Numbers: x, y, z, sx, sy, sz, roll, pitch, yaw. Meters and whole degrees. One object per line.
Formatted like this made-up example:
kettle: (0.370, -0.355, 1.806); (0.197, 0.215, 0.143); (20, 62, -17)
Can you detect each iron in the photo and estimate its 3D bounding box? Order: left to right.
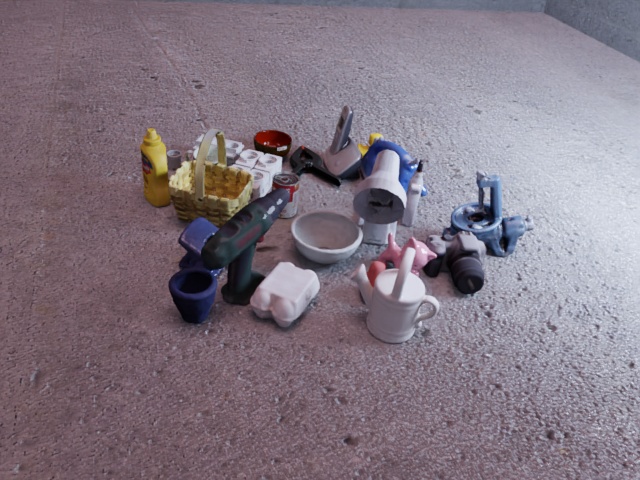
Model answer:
iron: (0.192, -0.214, 1.596); (0.119, 0.141, 0.257); (-15, 42, -28)

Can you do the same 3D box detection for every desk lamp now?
desk lamp: (0.142, -0.093, 1.364); (0.118, 0.213, 0.203); (11, 37, 5)

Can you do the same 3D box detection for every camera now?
camera: (0.314, 0.049, 1.299); (0.143, 0.101, 0.136); (4, 37, -4)

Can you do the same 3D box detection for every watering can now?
watering can: (0.146, 0.100, 1.122); (0.173, 0.194, 0.101); (4, 37, -4)

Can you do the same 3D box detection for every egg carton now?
egg carton: (-0.069, 0.110, 1.176); (0.107, 0.069, 0.150); (19, 38, 15)

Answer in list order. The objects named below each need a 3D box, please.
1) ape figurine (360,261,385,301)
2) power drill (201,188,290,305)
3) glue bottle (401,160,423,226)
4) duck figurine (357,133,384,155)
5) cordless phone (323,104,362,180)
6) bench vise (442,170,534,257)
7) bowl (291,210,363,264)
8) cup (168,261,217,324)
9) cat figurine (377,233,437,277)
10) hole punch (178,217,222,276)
ape figurine: (0.120, 0.085, 1.223); (0.077, 0.092, 0.076); (30, 42, 28)
power drill: (-0.145, 0.019, 1.166); (0.075, 0.208, 0.230); (26, 40, 24)
glue bottle: (0.240, -0.124, 1.457); (0.037, 0.173, 0.078); (11, 37, 5)
duck figurine: (0.161, -0.282, 1.728); (0.104, 0.086, 0.077); (14, 37, 9)
cordless phone: (0.071, -0.276, 1.621); (0.094, 0.185, 0.147); (-6, 38, -17)
bench vise: (0.412, -0.072, 1.378); (0.208, 0.220, 0.121); (-6, 39, -18)
bowl: (0.012, 0.005, 1.326); (0.167, 0.075, 0.167); (5, 37, -3)
cup: (-0.246, 0.107, 1.126); (0.091, 0.095, 0.117); (5, 37, -3)
cat figurine: (0.195, 0.031, 1.287); (0.067, 0.118, 0.127); (-23, 46, -34)
hole punch: (-0.247, 0.013, 1.256); (0.101, 0.091, 0.109); (15, 37, 10)
